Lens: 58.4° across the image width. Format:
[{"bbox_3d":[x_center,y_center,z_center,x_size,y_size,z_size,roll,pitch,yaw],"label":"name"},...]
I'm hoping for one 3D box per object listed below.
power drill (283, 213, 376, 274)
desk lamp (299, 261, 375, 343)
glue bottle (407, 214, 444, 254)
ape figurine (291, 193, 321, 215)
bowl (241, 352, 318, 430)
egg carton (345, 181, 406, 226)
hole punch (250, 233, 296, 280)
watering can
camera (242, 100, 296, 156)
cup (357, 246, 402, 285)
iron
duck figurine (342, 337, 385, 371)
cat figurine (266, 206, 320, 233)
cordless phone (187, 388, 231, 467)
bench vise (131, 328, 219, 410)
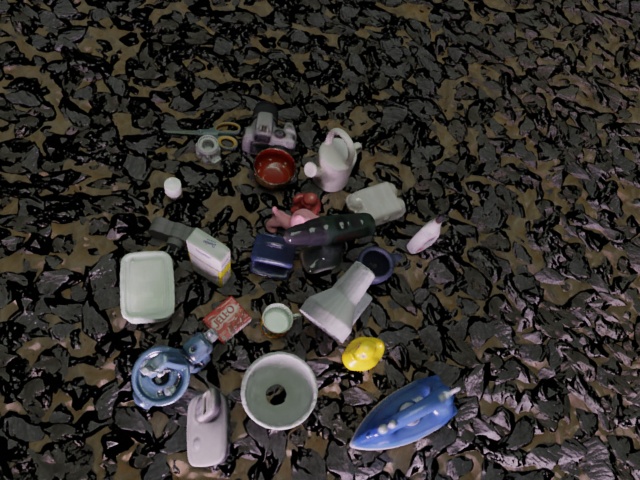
[{"bbox_3d":[0.012,0.005,1.355,0.230,0.208,0.075,-16,69,-17],"label":"power drill"},{"bbox_3d":[0.045,0.143,1.295,0.118,0.213,0.203,37,64,7],"label":"desk lamp"},{"bbox_3d":[0.276,-0.022,1.438,0.078,0.173,0.037,-29,74,-21],"label":"glue bottle"},{"bbox_3d":[-0.030,-0.092,1.456,0.076,0.092,0.077,-16,70,-17],"label":"ape figurine"},{"bbox_3d":[-0.091,0.335,1.258,0.167,0.074,0.167,4,65,-9],"label":"bowl"},{"bbox_3d":[0.146,-0.089,1.502,0.150,0.069,0.107,-20,71,-19],"label":"egg carton"},{"bbox_3d":[-0.114,0.030,1.384,0.108,0.091,0.101,12,64,-5],"label":"hole punch"},{"bbox_3d":[0.039,-0.207,1.465,0.101,0.194,0.173,32,64,5],"label":"watering can"},{"bbox_3d":[-0.131,-0.304,1.528,0.143,0.101,0.137,7,65,-8],"label":"camera"},{"bbox_3d":[0.140,0.069,1.414,0.118,0.095,0.091,-18,70,-18],"label":"cup"},{"bbox_3d":[0.190,0.386,1.253,0.259,0.141,0.118,-23,72,-20],"label":"iron"},{"bbox_3d":[0.107,0.256,1.327,0.105,0.086,0.077,-20,71,-19],"label":"duck figurine"},{"bbox_3d":[-0.064,-0.049,1.415,0.128,0.117,0.067,24,64,1],"label":"cat figurine"},{"bbox_3d":[-0.224,0.375,1.153,0.094,0.185,0.147,-3,66,-12],"label":"cordless phone"},{"bbox_3d":[-0.307,0.244,1.177,0.121,0.219,0.208,30,64,4],"label":"bench vise"}]
